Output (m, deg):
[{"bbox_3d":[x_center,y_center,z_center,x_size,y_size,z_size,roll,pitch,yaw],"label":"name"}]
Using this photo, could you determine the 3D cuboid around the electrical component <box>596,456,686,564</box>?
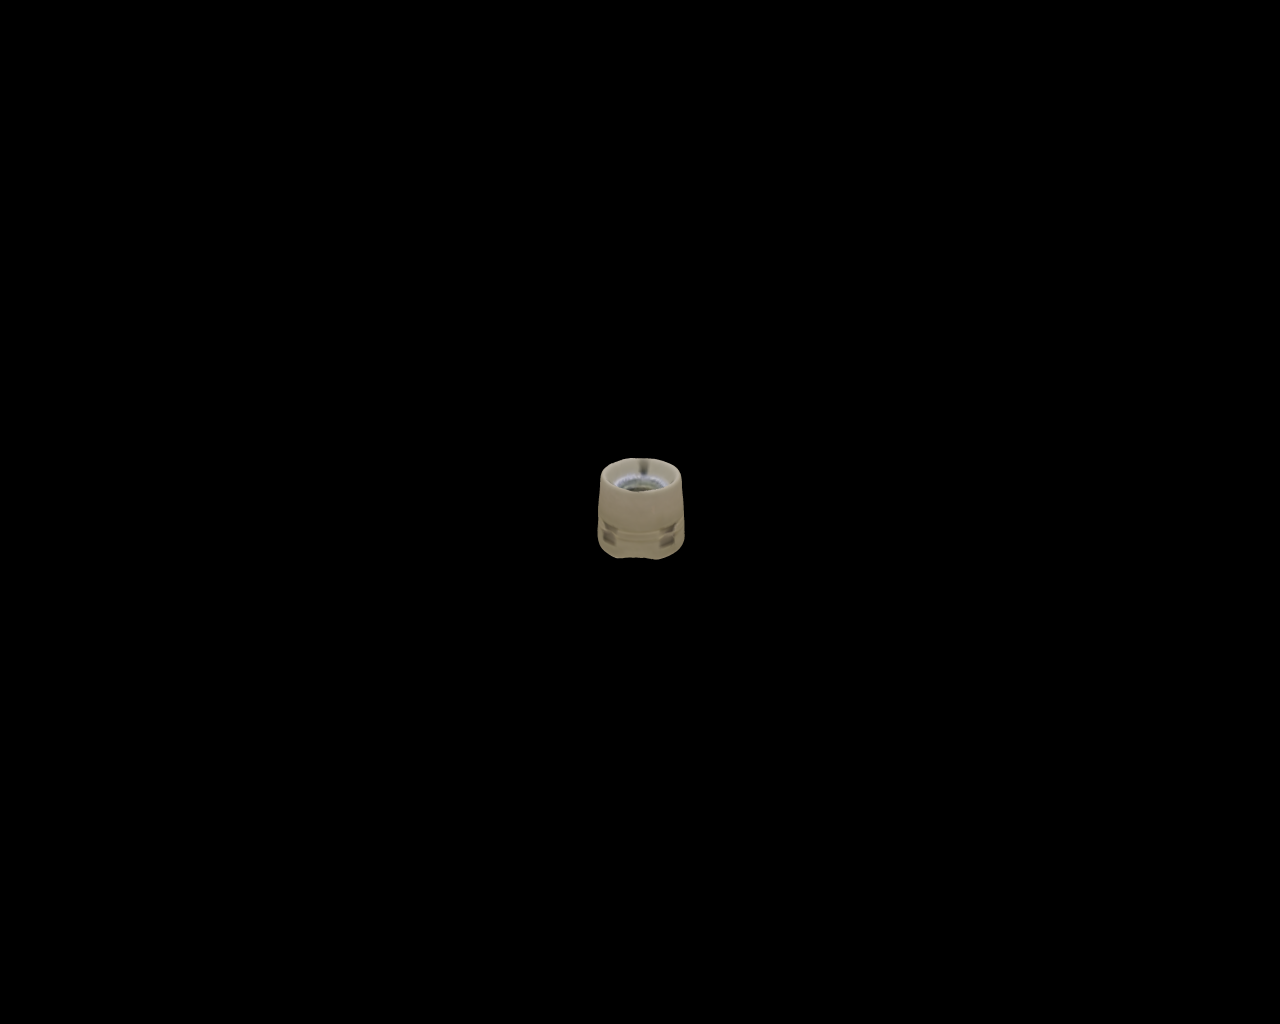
[{"bbox_3d":[0.001,-0.003,0.650,0.055,0.047,0.055,0,29,0],"label":"electrical component"}]
